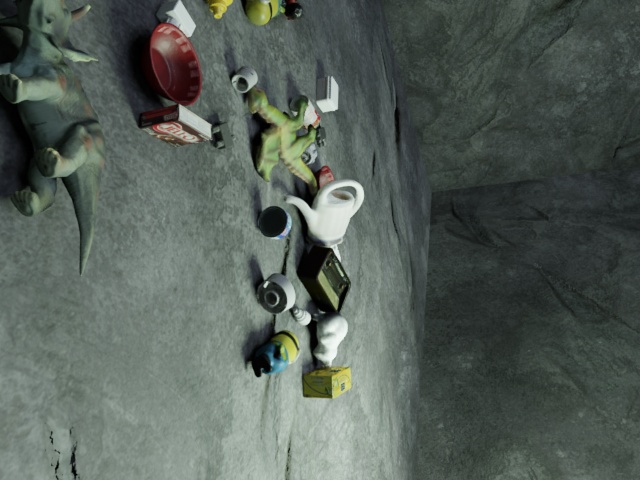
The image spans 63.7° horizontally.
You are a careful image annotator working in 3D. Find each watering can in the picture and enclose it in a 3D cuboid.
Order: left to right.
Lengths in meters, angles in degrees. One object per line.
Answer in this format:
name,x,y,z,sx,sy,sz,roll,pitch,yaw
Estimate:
watering can,0.005,-0.081,1.609,0.350,0.105,0.220,-15,128,-41

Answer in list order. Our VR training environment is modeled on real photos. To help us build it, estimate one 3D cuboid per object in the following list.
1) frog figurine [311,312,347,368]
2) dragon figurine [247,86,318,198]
frog figurine,0.032,0.309,1.597,0.135,0.123,0.162,81,-1,-70
dragon figurine,-0.112,-0.252,1.465,0.247,0.122,0.403,-44,126,-43
